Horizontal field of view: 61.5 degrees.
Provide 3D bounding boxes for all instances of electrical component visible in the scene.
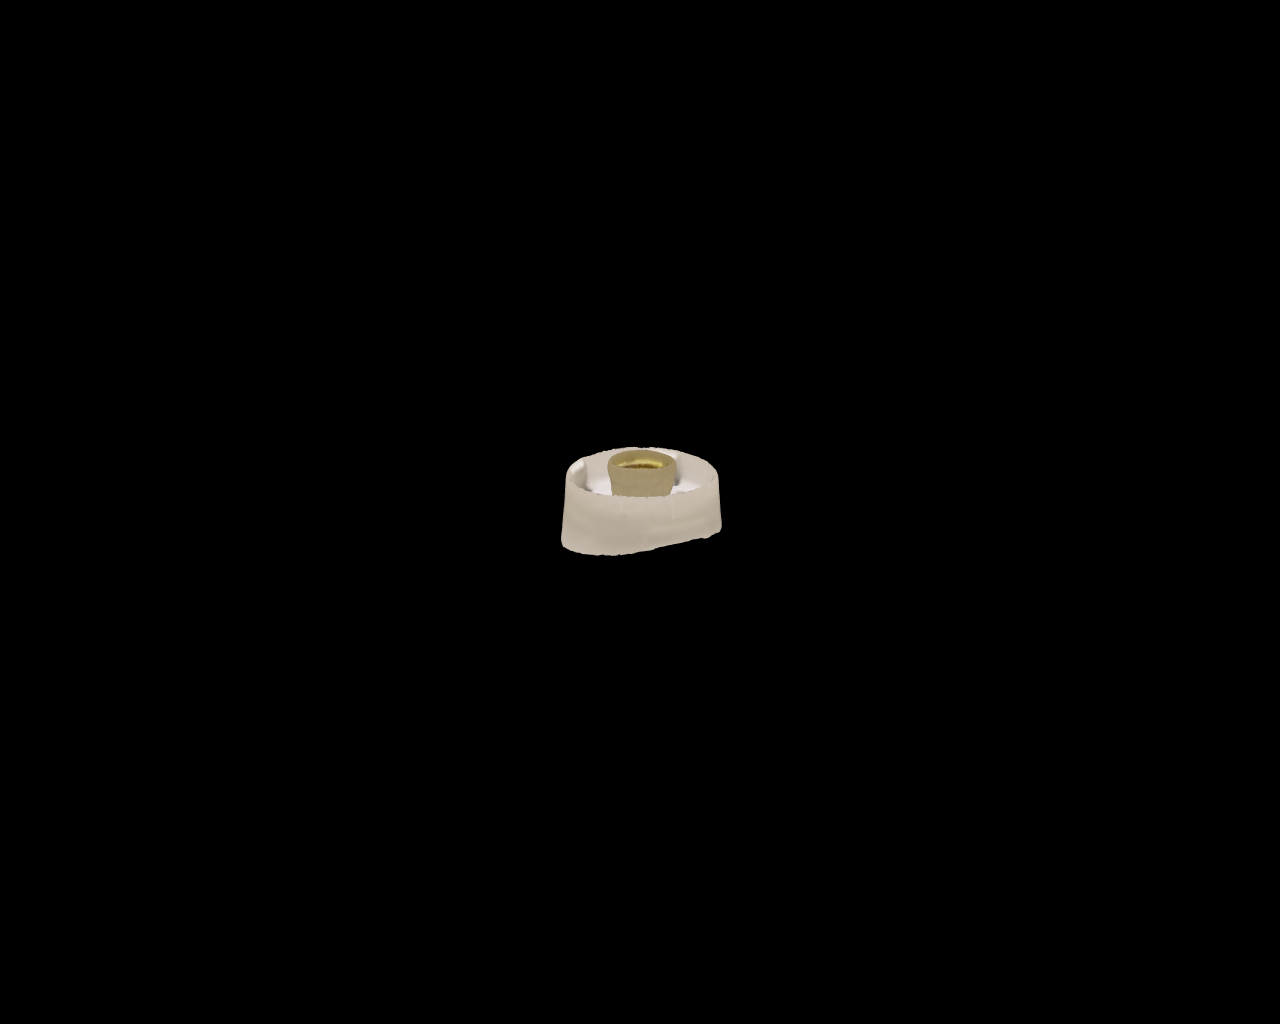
[{"bbox_3d":[0.001,-0.003,0.650,0.099,0.064,0.099,0,22,0],"label":"electrical component"}]
